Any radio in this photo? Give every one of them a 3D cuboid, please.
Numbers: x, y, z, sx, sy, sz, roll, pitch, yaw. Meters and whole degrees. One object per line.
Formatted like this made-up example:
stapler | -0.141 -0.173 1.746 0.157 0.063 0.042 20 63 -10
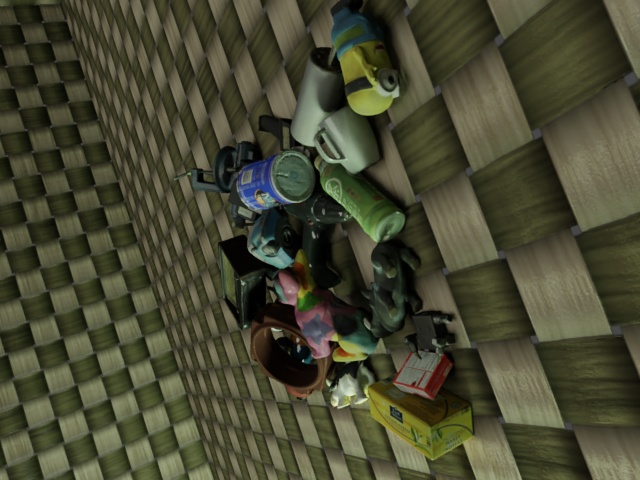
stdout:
radio | -0.189 0.110 1.320 0.131 0.073 0.229 53 153 35

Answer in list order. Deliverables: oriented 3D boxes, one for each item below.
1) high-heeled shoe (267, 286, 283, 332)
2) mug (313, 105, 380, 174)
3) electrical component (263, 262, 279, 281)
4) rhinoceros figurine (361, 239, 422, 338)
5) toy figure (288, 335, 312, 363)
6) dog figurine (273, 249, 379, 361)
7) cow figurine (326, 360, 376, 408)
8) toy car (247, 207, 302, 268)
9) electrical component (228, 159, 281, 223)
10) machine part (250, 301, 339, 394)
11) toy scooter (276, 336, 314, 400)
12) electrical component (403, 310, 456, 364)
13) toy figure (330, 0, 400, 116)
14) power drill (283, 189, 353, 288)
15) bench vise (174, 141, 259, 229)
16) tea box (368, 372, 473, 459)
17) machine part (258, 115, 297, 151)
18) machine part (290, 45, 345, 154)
high-heeled shoe | -0.062 0.190 1.363 0.145 0.086 0.248 21 150 18
mug | 0.048 -0.165 0.916 0.107 0.109 0.081 58 147 -2
electrical component | -0.105 0.063 1.327 0.119 0.075 0.047 42 145 15
rhinoceros figurine | 0.118 0.093 0.953 0.112 0.073 0.190 31 131 49
toy figure | -0.045 0.254 1.337 0.058 0.064 0.154 51 143 47
dog figurine | 0.005 0.125 1.051 0.192 0.108 0.219 -7 120 41
cow figurine | 0.061 0.314 1.179 0.167 0.068 0.098 -41 63 56
toy car | -0.108 0.005 1.211 0.103 0.109 0.161 -5 145 29
electrical component | -0.147 -0.109 1.252 0.115 0.058 0.134 26 107 19
machine part | -0.061 0.249 1.251 0.201 0.087 0.201 21 128 18
toy scooter | -0.074 0.358 1.436 0.184 0.075 0.135 53 146 38
electrical component | 0.184 0.161 0.903 0.102 0.045 0.078 -4 103 61
toy figure | 0.066 -0.283 0.839 0.089 0.082 0.180 -31 79 57
power drill | -0.002 -0.003 1.112 0.232 0.086 0.207 31 135 52
bench vise | -0.242 -0.143 1.375 0.241 0.129 0.223 9 108 25
tea box | 0.173 0.299 0.944 0.170 0.098 0.068 19 121 58
machine part | -0.090 -0.239 1.186 0.139 0.039 0.084 36 142 46
machine part | -0.002 -0.256 0.977 0.079 0.079 0.243 57 149 27
